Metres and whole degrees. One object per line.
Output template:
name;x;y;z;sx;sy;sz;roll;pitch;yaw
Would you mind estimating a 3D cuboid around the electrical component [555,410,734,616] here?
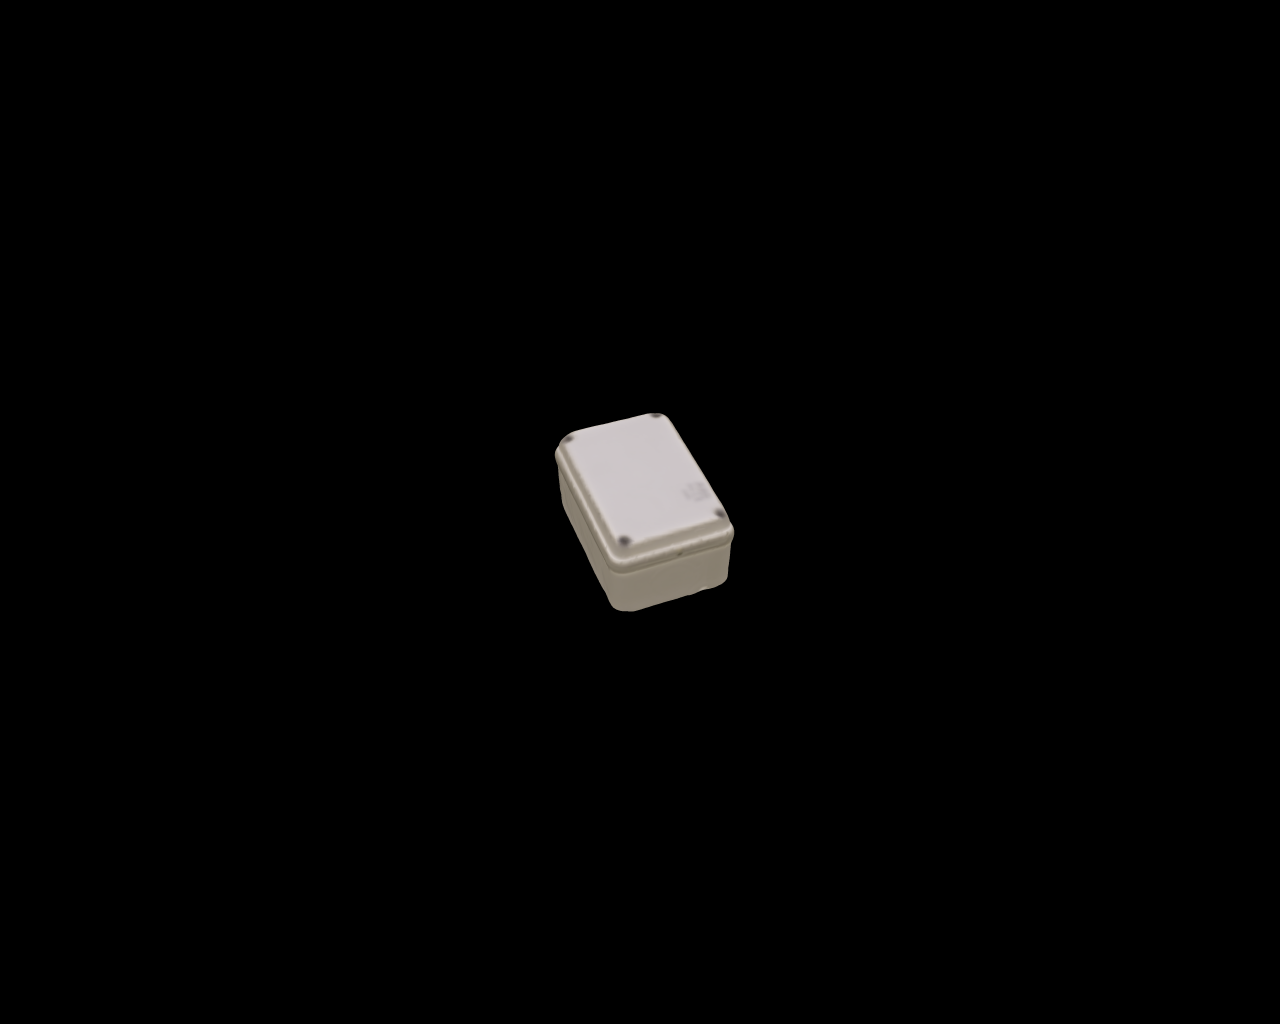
electrical component;0.001;-0.003;0.650;0.078;0.057;0.113;-15;47;-15
